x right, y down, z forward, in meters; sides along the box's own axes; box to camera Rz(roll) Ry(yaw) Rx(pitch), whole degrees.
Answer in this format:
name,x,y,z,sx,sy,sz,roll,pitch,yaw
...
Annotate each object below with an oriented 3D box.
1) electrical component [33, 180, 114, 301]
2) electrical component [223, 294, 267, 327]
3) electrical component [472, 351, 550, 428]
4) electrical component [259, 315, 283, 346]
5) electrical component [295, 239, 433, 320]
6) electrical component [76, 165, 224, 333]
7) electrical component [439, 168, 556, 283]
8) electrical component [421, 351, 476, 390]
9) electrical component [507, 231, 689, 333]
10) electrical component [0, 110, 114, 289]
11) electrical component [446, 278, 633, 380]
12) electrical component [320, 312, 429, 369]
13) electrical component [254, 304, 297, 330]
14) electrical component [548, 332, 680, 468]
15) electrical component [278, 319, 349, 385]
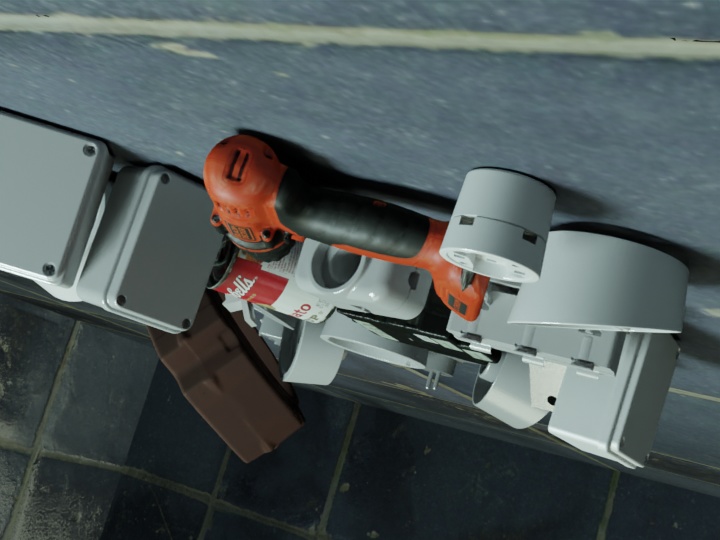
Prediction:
name,x,y,z,sx,sy,sz,roll,pitch,yaw
electrical component,-0.239,-0.035,0.881,0.108,0.108,0.060,11,163,29
electrical component,-0.092,0.005,0.950,0.064,0.081,0.042,-13,169,1
electrical component,0.143,0.089,0.960,0.064,0.099,0.099,24,170,-3
electrical component,-0.070,0.060,1.247,0.096,0.061,0.062,13,170,19
electrical component,0.000,0.000,0.819,0.095,0.053,0.059,8,167,41
electrical component,-0.154,-0.016,0.813,0.078,0.113,0.057,25,170,-40
electrical component,0.076,-0.024,0.579,0.055,0.047,0.055,16,170,3
electrical component,0.083,0.088,1.115,0.052,0.073,0.138,20,170,-17
electrical component,0.143,0.016,0.638,0.099,0.064,0.099,16,171,3
electrical component,-0.248,-0.053,0.780,0.109,0.108,0.056,17,173,-2
electrical component,0.128,0.033,0.765,0.121,0.063,0.079,13,170,22
electrical component,0.021,0.052,1.057,0.108,0.060,0.108,16,170,3
electrical component,-0.101,0.013,1.029,0.099,0.064,0.099,16,170,3
electrical component,0.199,0.090,0.833,0.056,0.108,0.109,14,170,29
electrical component,-0.043,0.071,1.143,0.060,0.108,0.108,13,171,-14
